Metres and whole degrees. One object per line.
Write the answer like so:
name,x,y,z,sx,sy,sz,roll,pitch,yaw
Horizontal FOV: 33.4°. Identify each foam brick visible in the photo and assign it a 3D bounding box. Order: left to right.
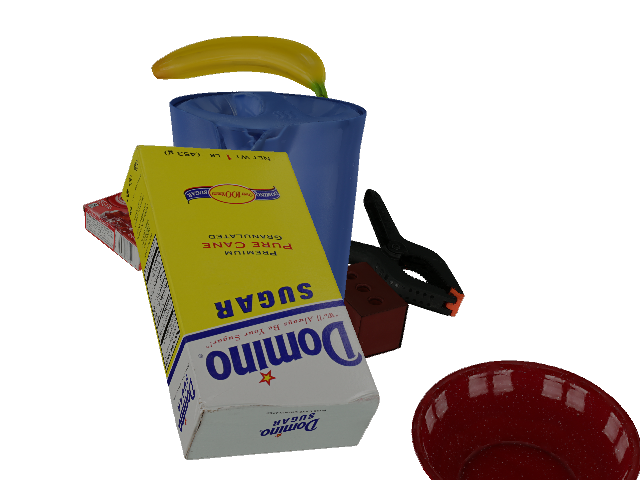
foam brick,0.036,0.064,0.979,0.052,0.051,0.078,-13,37,-28

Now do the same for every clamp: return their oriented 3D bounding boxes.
clamp,0.073,0.022,1.249,0.164,0.036,0.210,-22,51,-39

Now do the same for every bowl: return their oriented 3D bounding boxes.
bowl,0.146,0.159,0.773,0.162,0.055,0.162,-1,35,0

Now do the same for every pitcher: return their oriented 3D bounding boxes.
pitcher,-0.038,0.015,0.764,0.149,0.243,0.145,-8,20,-34

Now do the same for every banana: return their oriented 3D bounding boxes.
banana,-0.075,-0.183,1.094,0.198,0.037,0.069,10,44,20

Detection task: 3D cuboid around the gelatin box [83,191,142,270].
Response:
gelatin box,-0.161,-0.015,0.971,0.073,0.030,0.089,-23,43,-37

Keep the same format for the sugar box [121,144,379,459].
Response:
sugar box,-0.041,0.025,0.552,0.093,0.048,0.176,0,45,-25
